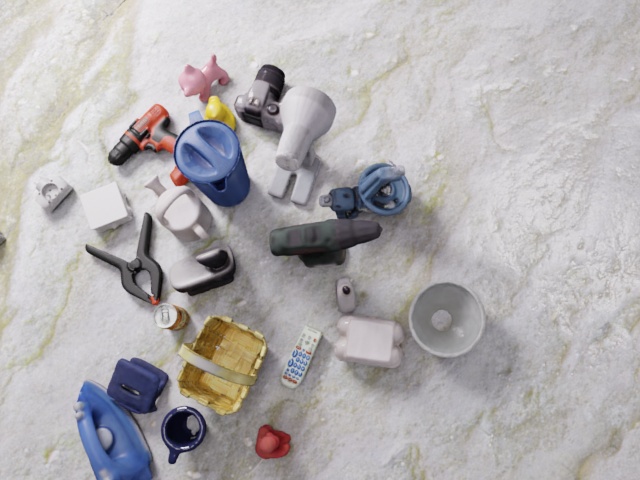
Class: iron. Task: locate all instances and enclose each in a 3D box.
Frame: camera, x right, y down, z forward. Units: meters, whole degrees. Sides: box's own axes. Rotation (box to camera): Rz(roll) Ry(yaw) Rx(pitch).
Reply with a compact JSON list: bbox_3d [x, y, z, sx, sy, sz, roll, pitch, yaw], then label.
[{"bbox_3d":[-0.452,0.405,1.176,0.118,0.141,0.258,-30,80,-5],"label":"iron"}]

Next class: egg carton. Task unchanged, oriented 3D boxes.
[{"bbox_3d":[0.108,0.219,1.246,0.150,0.069,0.107,7,79,2],"label":"egg carton"}]

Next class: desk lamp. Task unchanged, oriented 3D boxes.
[{"bbox_3d":[-0.044,-0.205,1.259,0.118,0.213,0.203,16,79,4],"label":"desk lamp"}]

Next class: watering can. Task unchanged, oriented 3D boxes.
[{"bbox_3d":[-0.311,-0.068,1.243,0.172,0.194,0.101,23,80,5],"label":"watering can"}]

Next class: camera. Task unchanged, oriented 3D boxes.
[{"bbox_3d":[-0.116,-0.339,1.344,0.143,0.101,0.137,18,79,4],"label":"camera"}]

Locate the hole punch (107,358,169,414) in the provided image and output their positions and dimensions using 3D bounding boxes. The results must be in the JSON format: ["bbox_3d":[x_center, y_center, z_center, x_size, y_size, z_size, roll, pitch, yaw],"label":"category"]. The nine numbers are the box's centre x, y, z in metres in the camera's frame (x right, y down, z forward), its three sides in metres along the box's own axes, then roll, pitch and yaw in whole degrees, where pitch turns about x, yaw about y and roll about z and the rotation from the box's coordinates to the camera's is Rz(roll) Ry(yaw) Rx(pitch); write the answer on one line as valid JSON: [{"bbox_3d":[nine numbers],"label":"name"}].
[{"bbox_3d":[-0.391,0.313,1.219,0.108,0.091,0.101,25,80,6],"label":"hole punch"}]

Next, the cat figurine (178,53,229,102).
[{"bbox_3d":[-0.282,-0.384,1.346,0.067,0.118,0.128,40,82,8],"label":"cat figurine"}]

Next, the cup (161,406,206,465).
[{"bbox_3d":[-0.280,0.405,1.198,0.091,0.095,0.118,17,79,4],"label":"cup"}]

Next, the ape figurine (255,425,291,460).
[{"bbox_3d":[-0.103,0.425,1.194,0.076,0.092,0.078,-31,80,-5],"label":"ape figurine"}]

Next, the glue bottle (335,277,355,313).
[{"bbox_3d":[0.054,0.112,1.215,0.037,0.173,0.078,-12,78,-2],"label":"glue bottle"}]

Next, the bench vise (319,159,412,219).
[{"bbox_3d":[0.108,-0.098,1.233,0.207,0.220,0.121,-28,79,-5],"label":"bench vise"}]

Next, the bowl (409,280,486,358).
[{"bbox_3d":[0.271,0.174,1.251,0.167,0.075,0.167,0,79,1],"label":"bowl"}]

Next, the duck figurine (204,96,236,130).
[{"bbox_3d":[-0.241,-0.286,1.342,0.077,0.086,0.104,-8,78,-1],"label":"duck figurine"}]

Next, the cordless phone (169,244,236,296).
[{"bbox_3d":[-0.260,0.054,1.223,0.147,0.185,0.094,-24,79,-4],"label":"cordless phone"}]

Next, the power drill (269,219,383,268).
[{"bbox_3d":[0.011,0.004,1.219,0.229,0.208,0.075,-6,78,-1],"label":"power drill"}]
